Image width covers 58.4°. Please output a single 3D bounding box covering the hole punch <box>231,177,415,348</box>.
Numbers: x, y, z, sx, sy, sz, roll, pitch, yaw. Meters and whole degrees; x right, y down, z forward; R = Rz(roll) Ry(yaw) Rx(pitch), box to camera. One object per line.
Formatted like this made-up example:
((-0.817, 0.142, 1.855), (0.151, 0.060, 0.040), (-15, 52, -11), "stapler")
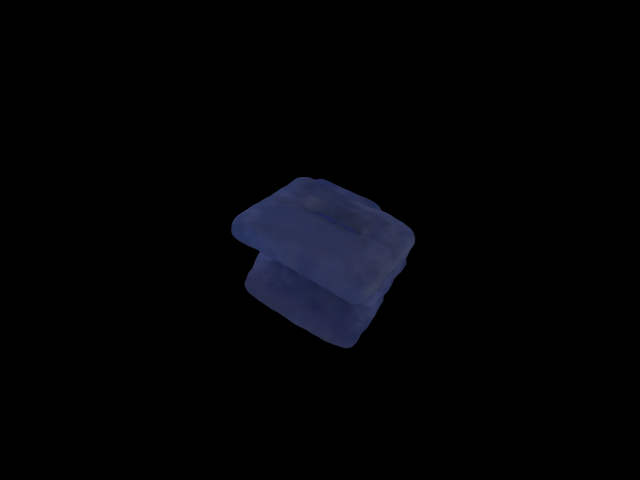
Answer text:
((0.004, 0.001, 0.400), (0.108, 0.091, 0.101), (28, 62, 16), "hole punch")
